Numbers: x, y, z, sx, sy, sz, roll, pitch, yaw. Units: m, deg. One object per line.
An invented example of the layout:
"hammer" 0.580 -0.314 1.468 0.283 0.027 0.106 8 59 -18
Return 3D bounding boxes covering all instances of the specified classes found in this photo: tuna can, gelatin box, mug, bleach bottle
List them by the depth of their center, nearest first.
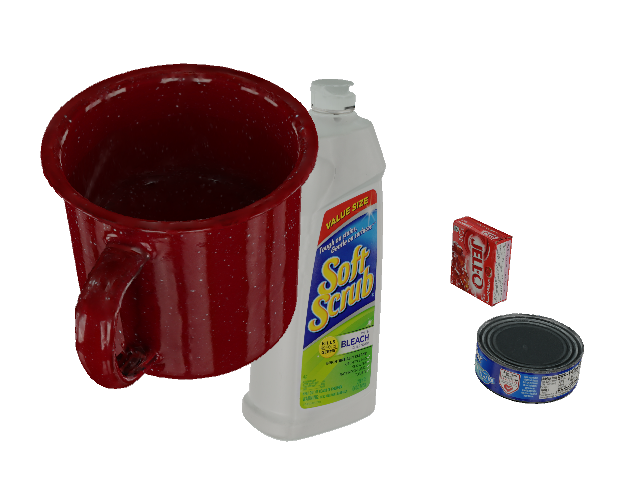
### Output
"mug" -0.052 0.003 0.376 0.093 0.081 0.117 13 43 11
"bleach bottle" -0.003 0.012 0.766 0.102 0.251 0.068 -10 21 -35
"tuna can" 0.169 0.096 0.870 0.086 0.034 0.086 1 28 -1
"gelatin box" 0.192 0.024 1.283 0.030 0.089 0.073 -19 33 -32
